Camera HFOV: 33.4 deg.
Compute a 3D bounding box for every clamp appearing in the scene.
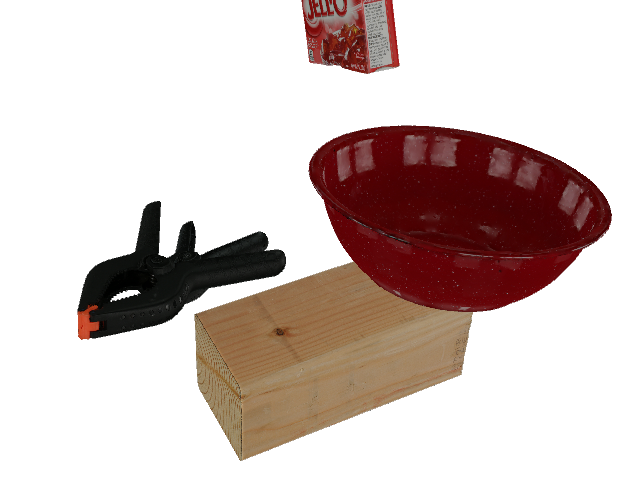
[{"bbox_3d":[-0.156,0.028,0.990,0.165,0.036,0.209,25,36,30],"label":"clamp"},{"bbox_3d":[-0.138,0.030,1.221,0.120,0.039,0.171,-2,33,26],"label":"clamp"}]

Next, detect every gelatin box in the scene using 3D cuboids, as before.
[{"bbox_3d":[0.018,-0.160,0.752,0.030,0.073,0.089,-17,22,-25],"label":"gelatin box"}]

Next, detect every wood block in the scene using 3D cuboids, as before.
[{"bbox_3d":[0.010,0.085,0.870,0.205,0.090,0.091,-17,44,-22],"label":"wood block"}]

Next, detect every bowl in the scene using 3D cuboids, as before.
[{"bbox_3d":[0.071,-0.007,0.579,0.162,0.055,0.162,6,27,-3],"label":"bowl"}]
